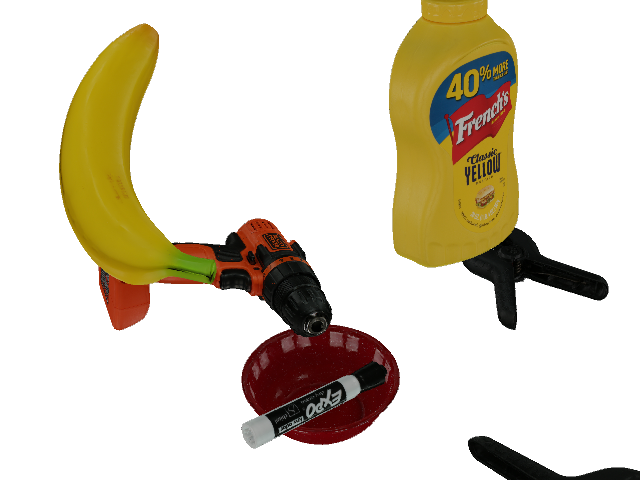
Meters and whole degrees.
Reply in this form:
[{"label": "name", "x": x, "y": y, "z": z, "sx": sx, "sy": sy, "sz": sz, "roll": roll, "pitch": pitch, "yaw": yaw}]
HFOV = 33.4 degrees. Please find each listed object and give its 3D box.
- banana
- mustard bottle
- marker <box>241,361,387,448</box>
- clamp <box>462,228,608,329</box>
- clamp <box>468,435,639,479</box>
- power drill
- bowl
[{"label": "banana", "x": -0.108, "y": -0.045, "z": 0.581, "sx": 0.069, "sy": 0.198, "sz": 0.037, "roll": -8, "pitch": -37, "yaw": -14}, {"label": "mustard bottle", "x": 0.087, "y": -0.084, "z": 0.688, "sx": 0.096, "sy": 0.192, "sz": 0.058, "roll": -23, "pitch": 32, "yaw": -32}, {"label": "marker", "x": -0.001, "y": 0.114, "z": 0.756, "sx": 0.120, "sy": 0.020, "sz": 0.020, "roll": -22, "pitch": 12, "yaw": -31}, {"label": "clamp", "x": 0.206, "y": 0.025, "z": 1.079, "sx": 0.120, "sy": 0.039, "sz": 0.171, "roll": -6, "pitch": 35, "yaw": -17}, {"label": "clamp", "x": 0.202, "y": 0.229, "z": 0.862, "sx": 0.210, "sy": 0.036, "sz": 0.164, "roll": 2, "pitch": 36, "yaw": 24}, {"label": "power drill", "x": -0.097, "y": 0.038, "z": 0.954, "sx": 0.187, "sy": 0.057, "sz": 0.185, "roll": -2, "pitch": 24, "yaw": -21}, {"label": "bowl", "x": 0.001, "y": 0.158, "z": 1.098, "sx": 0.162, "sy": 0.055, "sz": 0.162, "roll": -2, "pitch": 35, "yaw": 1}]
